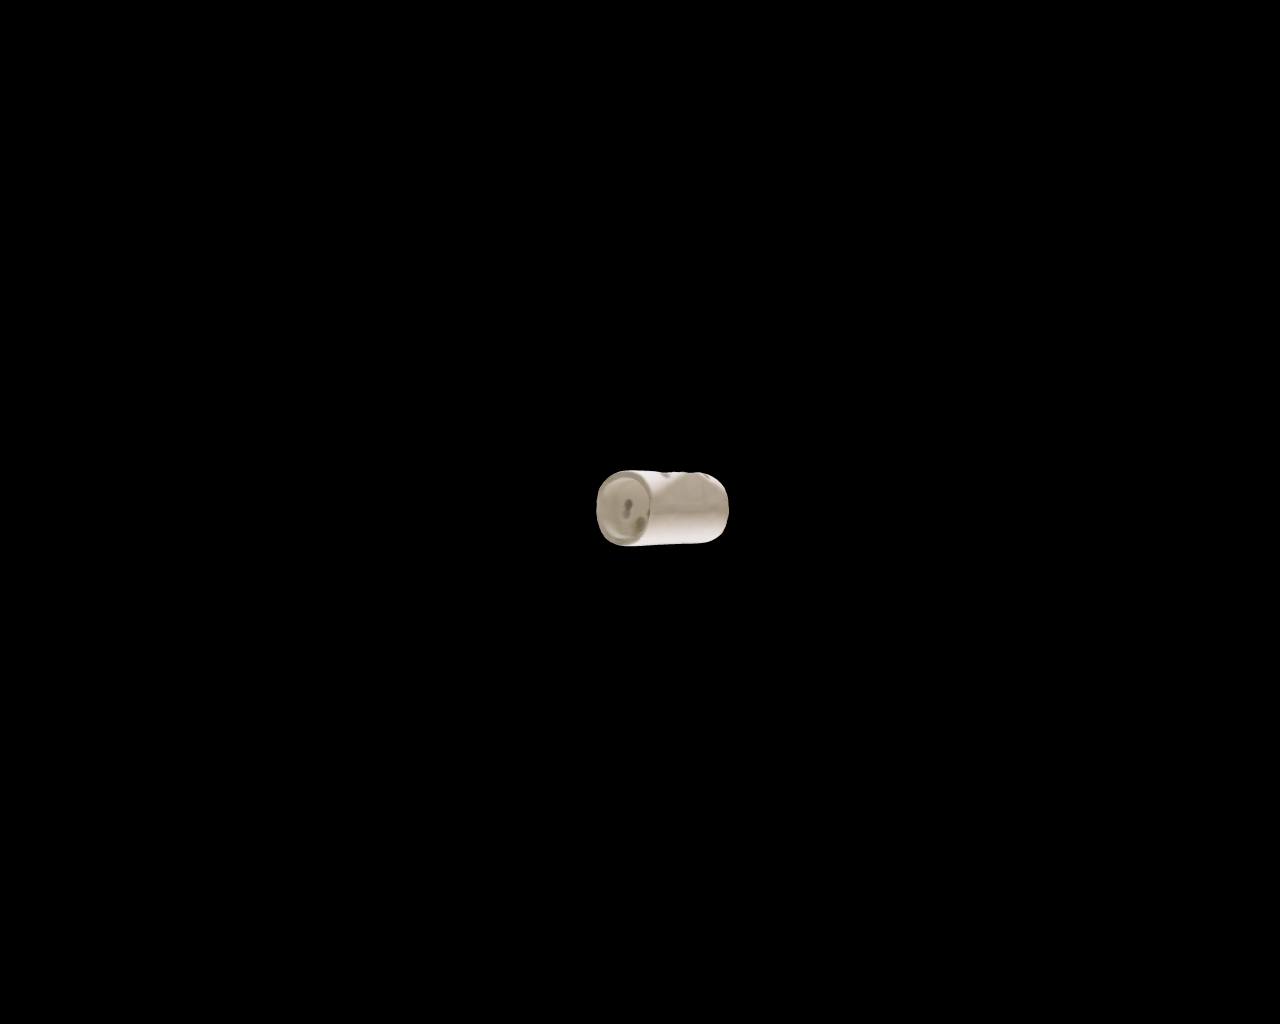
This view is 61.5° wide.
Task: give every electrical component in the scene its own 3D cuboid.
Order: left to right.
[{"bbox_3d":[0.001,-0.003,0.650,0.079,0.044,0.077,0,0,39],"label":"electrical component"}]
